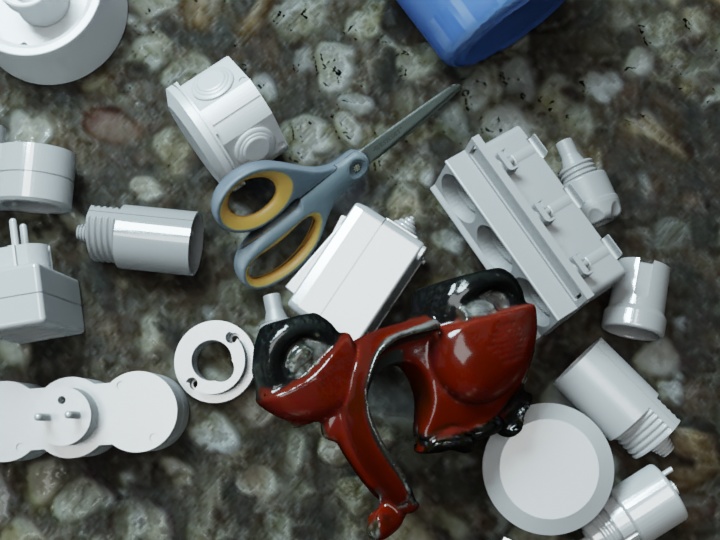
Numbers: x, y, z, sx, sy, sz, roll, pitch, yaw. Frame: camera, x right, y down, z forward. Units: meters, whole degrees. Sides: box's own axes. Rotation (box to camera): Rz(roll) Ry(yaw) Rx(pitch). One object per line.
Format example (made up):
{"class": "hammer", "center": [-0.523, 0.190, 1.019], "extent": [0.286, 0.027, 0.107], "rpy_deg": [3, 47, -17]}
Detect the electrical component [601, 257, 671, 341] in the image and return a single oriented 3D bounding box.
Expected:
{"class": "electrical component", "center": [0.181, 0.019, 0.700], "extent": [0.040, 0.040, 0.046], "rpy_deg": [12, 77, 5]}

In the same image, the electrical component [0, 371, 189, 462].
{"class": "electrical component", "center": [-0.185, 0.094, 0.690], "extent": [0.138, 0.073, 0.052], "rpy_deg": [-4, 81, 2]}

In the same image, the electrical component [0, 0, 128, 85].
{"class": "electrical component", "center": [-0.221, -0.188, 0.740], "extent": [0.108, 0.060, 0.108], "rpy_deg": [0, 82, 3]}

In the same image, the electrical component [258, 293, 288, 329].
{"class": "electrical component", "center": [-0.053, 0.046, 0.710], "extent": [0.035, 0.035, 0.061], "rpy_deg": [-12, 79, 1]}

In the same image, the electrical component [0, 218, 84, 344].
{"class": "electrical component", "center": [-0.219, 0.005, 0.701], "extent": [0.047, 0.083, 0.075], "rpy_deg": [-10, 81, 1]}

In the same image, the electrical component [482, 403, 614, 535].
{"class": "electrical component", "center": [0.117, 0.125, 0.681], "extent": [0.080, 0.051, 0.080], "rpy_deg": [0, 82, 3]}

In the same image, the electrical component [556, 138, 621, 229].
{"class": "electrical component", "center": [0.148, -0.058, 0.715], "extent": [0.035, 0.035, 0.061], "rpy_deg": [-22, 79, 0]}

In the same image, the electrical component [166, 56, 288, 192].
{"class": "electrical component", "center": [-0.089, -0.096, 0.711], "extent": [0.051, 0.080, 0.080], "rpy_deg": [-35, 81, -7]}

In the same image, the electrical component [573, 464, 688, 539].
{"class": "electrical component", "center": [0.169, 0.156, 0.679], "extent": [0.078, 0.040, 0.040], "rpy_deg": [-32, 81, -2]}

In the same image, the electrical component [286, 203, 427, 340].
{"class": "electrical component", "center": [0.000, 0.000, 0.700], "extent": [0.061, 0.061, 0.096], "rpy_deg": [33, 85, 7]}

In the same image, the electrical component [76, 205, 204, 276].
{"class": "electrical component", "center": [-0.150, -0.021, 0.721], "extent": [0.081, 0.043, 0.043], "rpy_deg": [6, 82, 4]}

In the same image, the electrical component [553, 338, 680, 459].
{"class": "electrical component", "center": [0.168, 0.087, 0.688], "extent": [0.043, 0.043, 0.081], "rpy_deg": [-44, 82, -4]}

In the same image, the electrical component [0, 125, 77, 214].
{"class": "electrical component", "center": [-0.262, -0.081, 0.731], "extent": [0.138, 0.052, 0.073], "rpy_deg": [3, 82, 4]}

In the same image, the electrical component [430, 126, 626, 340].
{"class": "electrical component", "center": [0.109, -0.026, 0.691], "extent": [0.063, 0.078, 0.121], "rpy_deg": [-30, 78, -18]}
